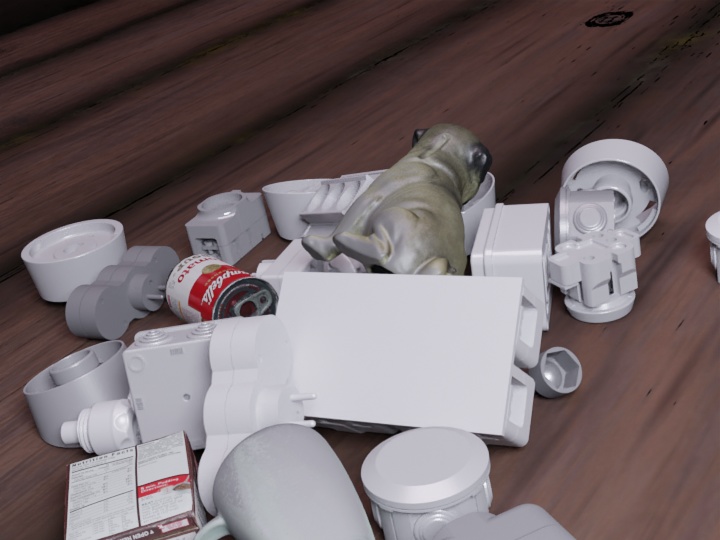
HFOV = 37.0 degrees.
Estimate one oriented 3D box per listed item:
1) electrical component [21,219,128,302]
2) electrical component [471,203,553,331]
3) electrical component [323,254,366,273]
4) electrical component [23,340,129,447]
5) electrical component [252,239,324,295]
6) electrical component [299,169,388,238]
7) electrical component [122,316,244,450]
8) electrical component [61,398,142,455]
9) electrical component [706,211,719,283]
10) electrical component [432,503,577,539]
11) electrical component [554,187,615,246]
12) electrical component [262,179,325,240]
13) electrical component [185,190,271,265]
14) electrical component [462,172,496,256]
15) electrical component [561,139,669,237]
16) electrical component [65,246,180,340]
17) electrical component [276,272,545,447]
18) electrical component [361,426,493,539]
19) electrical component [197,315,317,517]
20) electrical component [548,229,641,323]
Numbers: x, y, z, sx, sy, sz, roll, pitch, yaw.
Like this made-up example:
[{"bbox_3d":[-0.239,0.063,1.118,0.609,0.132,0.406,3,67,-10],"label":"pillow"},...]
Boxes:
[{"bbox_3d":[-0.296,-0.005,1.139,0.108,0.060,0.108,-10,24,5],"label":"electrical component"},{"bbox_3d":[0.131,-0.003,0.913,0.057,0.078,0.113,-2,26,15],"label":"electrical component"},{"bbox_3d":[0.000,0.000,1.011,0.062,0.048,0.048,-20,23,-39],"label":"electrical component"},{"bbox_3d":[-0.226,0.102,0.896,0.099,0.064,0.099,-21,15,6],"label":"electrical component"},{"bbox_3d":[-0.074,0.009,1.021,0.076,0.047,0.083,-1,26,23],"label":"electrical component"},{"bbox_3d":[-0.005,-0.055,1.064,0.078,0.063,0.121,-57,20,-11],"label":"electrical component"},{"bbox_3d":[-0.125,0.088,0.808,0.100,0.099,0.048,-9,11,8],"label":"electrical component"},{"bbox_3d":[-0.200,0.123,0.832,0.062,0.043,0.043,-8,24,13],"label":"electrical component"},{"bbox_3d":[0.329,-0.021,0.890,0.080,0.051,0.080,-10,24,5],"label":"electrical component"},{"bbox_3d":[0.072,0.171,0.585,0.095,0.053,0.059,-20,25,-17],"label":"electrical component"},{"bbox_3d":[0.198,-0.033,0.947,0.051,0.080,0.080,0,26,12],"label":"electrical component"},{"bbox_3d":[-0.052,-0.074,1.171,0.099,0.064,0.099,-10,24,5],"label":"electrical component"},{"bbox_3d":[-0.144,-0.049,1.171,0.050,0.055,0.089,1,27,28],"label":"electrical component"},{"bbox_3d":[0.088,-0.053,1.058,0.099,0.064,0.099,-10,24,5],"label":"electrical component"},{"bbox_3d":[0.235,-0.074,1.002,0.099,0.099,0.064,-3,32,21],"label":"electrical component"},{"bbox_3d":[-0.216,0.021,1.054,0.074,0.052,0.138,2,27,28],"label":"electrical component"},{"bbox_3d":[0.030,0.062,0.766,0.186,0.105,0.060,1,-18,28],"label":"electrical component"},{"bbox_3d":[0.044,0.138,0.675,0.080,0.051,0.080,-10,24,4],"label":"electrical component"},{"bbox_3d":[-0.063,0.097,0.732,0.074,0.052,0.138,-7,68,24],"label":"electrical component"},{"bbox_3d":[0.195,0.007,0.885,0.078,0.057,0.058,-21,25,-19],"label":"electrical component"}]
